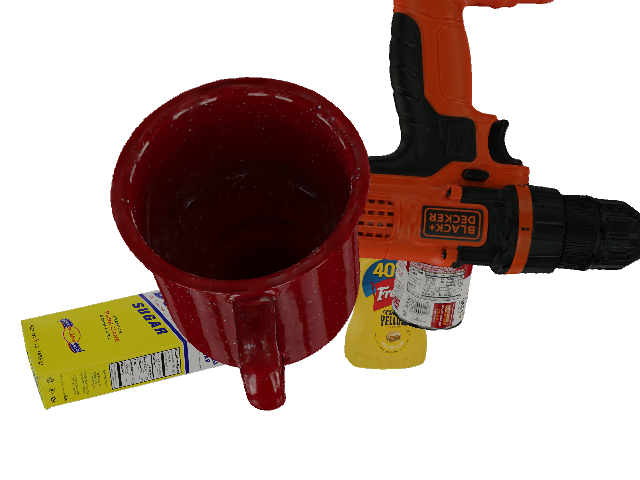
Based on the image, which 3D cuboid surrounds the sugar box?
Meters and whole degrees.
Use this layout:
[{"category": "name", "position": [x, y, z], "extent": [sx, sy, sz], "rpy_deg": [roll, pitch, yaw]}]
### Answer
[{"category": "sugar box", "position": [-0.181, 0.094, 0.993], "extent": [0.176, 0.048, 0.093], "rpy_deg": [-15, 36, -17]}]

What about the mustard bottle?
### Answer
[{"category": "mustard bottle", "position": [0.083, 0.053, 1.254], "extent": [0.096, 0.192, 0.058], "rpy_deg": [1, 14, -12]}]

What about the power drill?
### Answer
[{"category": "power drill", "position": [0.100, -0.075, 0.601], "extent": [0.184, 0.187, 0.057], "rpy_deg": [3, 0, -5]}]

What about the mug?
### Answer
[{"category": "mug", "position": [-0.024, 0.009, 0.407], "extent": [0.093, 0.117, 0.081], "rpy_deg": [-10, -31, -1]}]

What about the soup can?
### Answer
[{"category": "soup can", "position": [0.103, 0.021, 0.954], "extent": [0.068, 0.102, 0.068], "rpy_deg": [5, 24, -3]}]
